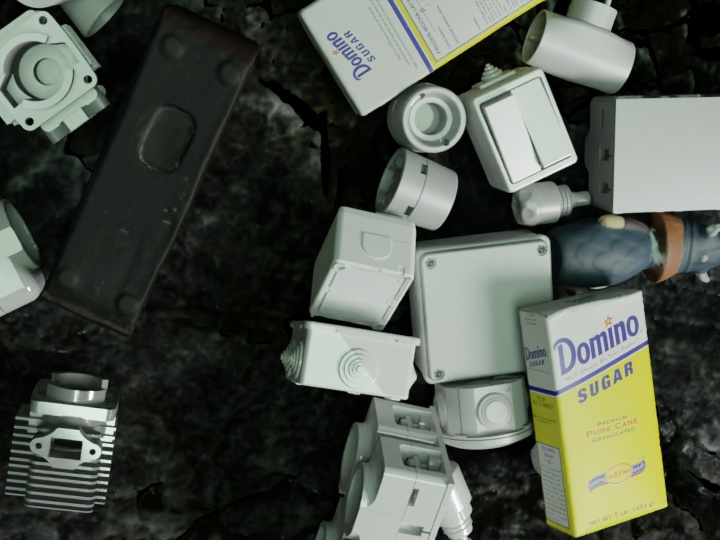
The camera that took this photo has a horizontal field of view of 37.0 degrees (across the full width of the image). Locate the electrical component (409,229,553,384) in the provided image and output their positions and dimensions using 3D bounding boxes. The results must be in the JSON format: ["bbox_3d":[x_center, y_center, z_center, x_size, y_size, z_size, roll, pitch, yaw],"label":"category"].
[{"bbox_3d":[0.096,0.028,0.862,0.109,0.056,0.108,-7,101,-8],"label":"electrical component"}]

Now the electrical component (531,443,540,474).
[{"bbox_3d":[0.170,0.161,0.896,0.043,0.062,0.043,-2,101,-9],"label":"electrical component"}]

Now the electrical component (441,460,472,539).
[{"bbox_3d":[0.074,0.195,0.898,0.040,0.040,0.078,-24,103,-4],"label":"electrical component"}]

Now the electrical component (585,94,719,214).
[{"bbox_3d":[0.264,-0.095,0.864,0.150,0.061,0.089,-3,101,-9],"label":"electrical component"}]

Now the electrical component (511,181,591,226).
[{"bbox_3d":[0.156,-0.055,0.868,0.061,0.035,0.035,-7,101,-10],"label":"electrical component"}]

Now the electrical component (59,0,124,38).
[{"bbox_3d":[-0.208,-0.206,0.778,0.065,0.044,0.044,43,91,-9],"label":"electrical component"}]

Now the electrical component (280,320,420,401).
[{"bbox_3d":[-0.009,0.069,0.832,0.100,0.100,0.048,10,86,-11],"label":"electrical component"}]

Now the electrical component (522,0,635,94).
[{"bbox_3d":[0.177,-0.188,0.842,0.077,0.044,0.079,17,97,-12],"label":"electrical component"}]

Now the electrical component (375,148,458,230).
[{"bbox_3d":[0.045,-0.062,0.840,0.047,0.055,0.055,19,97,-16],"label":"electrical component"}]

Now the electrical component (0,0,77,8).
[{"bbox_3d":[-0.259,-0.207,0.727,0.138,0.073,0.052,9,112,13],"label":"electrical component"}]

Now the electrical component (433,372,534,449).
[{"bbox_3d":[0.098,0.111,0.867,0.080,0.080,0.051,-7,97,-8],"label":"electrical component"}]

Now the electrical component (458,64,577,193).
[{"bbox_3d":[0.120,-0.116,0.837,0.062,0.061,0.096,-26,103,-4],"label":"electrical component"}]

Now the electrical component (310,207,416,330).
[{"bbox_3d":[0.000,0.000,0.831,0.062,0.096,0.061,12,55,-11],"label":"electrical component"}]

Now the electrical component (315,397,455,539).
[{"bbox_3d":[0.009,0.205,0.834,0.060,0.105,0.186,13,112,-10],"label":"electrical component"}]

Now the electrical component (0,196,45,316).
[{"bbox_3d":[-0.276,-0.015,0.795,0.059,0.053,0.095,-26,103,-4],"label":"electrical component"}]

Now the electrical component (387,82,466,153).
[{"bbox_3d":[0.052,-0.117,0.833,0.055,0.047,0.055,-2,100,-9],"label":"electrical component"}]
